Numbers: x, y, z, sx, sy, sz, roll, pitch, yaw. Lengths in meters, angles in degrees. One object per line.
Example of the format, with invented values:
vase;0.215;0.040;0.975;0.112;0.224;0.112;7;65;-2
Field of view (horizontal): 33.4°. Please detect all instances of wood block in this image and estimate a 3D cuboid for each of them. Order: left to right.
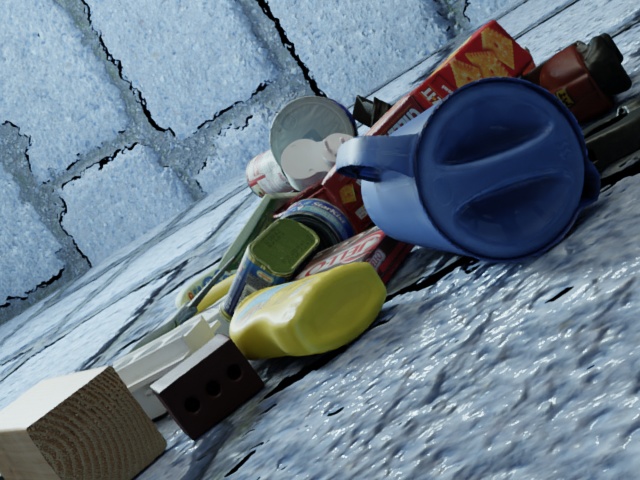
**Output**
wood block;-0.230;0.180;0.961;0.090;0.090;0.206;-39;10;-30

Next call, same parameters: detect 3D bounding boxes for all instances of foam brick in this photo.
foam brick;-0.095;0.124;0.904;0.078;0.053;0.051;-38;10;-16

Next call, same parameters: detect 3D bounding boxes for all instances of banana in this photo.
banana;-0.135;0.084;1.290;0.198;0.037;0.069;-33;7;6

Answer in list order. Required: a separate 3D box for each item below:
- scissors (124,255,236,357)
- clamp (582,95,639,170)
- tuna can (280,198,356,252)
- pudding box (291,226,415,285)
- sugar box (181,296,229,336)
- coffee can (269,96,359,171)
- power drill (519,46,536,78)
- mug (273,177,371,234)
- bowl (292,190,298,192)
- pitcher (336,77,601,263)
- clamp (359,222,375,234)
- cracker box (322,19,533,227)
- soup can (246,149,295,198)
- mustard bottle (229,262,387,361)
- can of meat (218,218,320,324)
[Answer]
scissors;-0.143;0.085;1.200;0.202;0.016;0.096;-42;-19;16
clamp;0.267;-0.101;0.853;0.171;0.039;0.120;-36;3;-25
tuna can;-0.007;0.001;1.126;0.086;0.086;0.033;-28;13;34
pudding box;0.026;0.029;1.011;0.114;0.039;0.089;-27;12;38
sugar box;-0.157;0.126;1.132;0.176;0.048;0.093;-31;7;-1
coffee can;-0.005;-0.129;1.345;0.103;0.103;0.140;-33;4;8
power drill;0.187;-0.178;1.318;0.184;0.057;0.187;-22;1;0
mug;-0.002;-0.012;1.186;0.117;0.081;0.093;-33;9;1
bowl;-0.006;-0.045;1.456;0.162;0.055;0.162;-33;9;6
pitcher;0.100;-0.052;0.870;0.145;0.149;0.243;-39;6;-9
clamp;0.116;-0.041;1.067;0.210;0.036;0.164;-36;8;-2
cracker box;0.114;-0.126;1.122;0.164;0.072;0.213;-44;-1;44
soup can;-0.052;-0.100;1.503;0.068;0.068;0.102;-39;11;-30
mustard bottle;-0.027;0.068;0.935;0.096;0.058;0.192;-38;10;-29
can of meat;-0.049;0.035;1.080;0.102;0.057;0.084;-47;-14;-55
